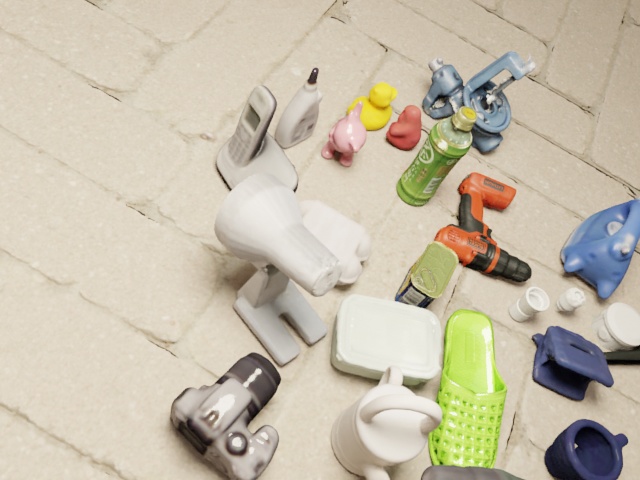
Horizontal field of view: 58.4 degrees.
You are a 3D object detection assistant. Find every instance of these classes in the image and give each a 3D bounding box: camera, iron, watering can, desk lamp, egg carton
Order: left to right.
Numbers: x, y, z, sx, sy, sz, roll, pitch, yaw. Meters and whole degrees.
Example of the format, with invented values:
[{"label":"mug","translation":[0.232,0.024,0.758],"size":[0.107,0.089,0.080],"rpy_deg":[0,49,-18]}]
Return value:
[{"label":"camera","translation":[-0.100,0.221,0.743],"size":[0.143,0.100,0.137],"rpy_deg":[41,56,8]},{"label":"desk lamp","translation":[-0.054,0.038,0.799],"size":[0.118,0.213,0.203],"rpy_deg":[-33,75,-31]},{"label":"egg carton","translation":[0.009,0.003,0.928],"size":[0.150,0.069,0.107],"rpy_deg":[30,56,0]},{"label":"watering can","translation":[0.090,0.246,0.736],"size":[0.101,0.194,0.172],"rpy_deg":[-2,61,-19]},{"label":"iron","translation":[0.564,-0.016,1.083],"size":[0.118,0.141,0.259],"rpy_deg":[38,56,6]}]

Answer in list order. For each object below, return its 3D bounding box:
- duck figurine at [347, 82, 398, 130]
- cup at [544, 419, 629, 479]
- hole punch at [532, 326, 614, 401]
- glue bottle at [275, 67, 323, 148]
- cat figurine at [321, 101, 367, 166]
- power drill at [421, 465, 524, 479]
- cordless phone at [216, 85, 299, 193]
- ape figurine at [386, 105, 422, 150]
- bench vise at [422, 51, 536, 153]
[{"label":"duck figurine","translation":[0.106,-0.267,1.112],"size":[0.105,0.086,0.077],"rpy_deg":[-24,70,-28]},{"label":"cup","translation":[0.391,0.319,0.853],"size":[0.118,0.095,0.091],"rpy_deg":[-11,64,-24]},{"label":"hole punch","translation":[0.414,0.193,0.938],"size":[0.108,0.091,0.101],"rpy_deg":[24,56,-3]},{"label":"glue bottle","translation":[-0.028,-0.234,0.994],"size":[0.078,0.173,0.037],"rpy_deg":[-32,74,-31]},{"label":"cat figurine","translation":[0.054,-0.196,1.033],"size":[0.067,0.117,0.128],"rpy_deg":[23,56,-4]},{"label":"power drill","translation":[0.195,0.335,0.709],"size":[0.230,0.208,0.075],"rpy_deg":[15,57,-9]},{"label":"cordless phone","translation":[-0.089,-0.141,0.911],"size":[0.094,0.185,0.147],"rpy_deg":[-31,73,-30]},{"label":"ape figurine","translation":[0.168,-0.224,1.103],"size":[0.078,0.092,0.076],"rpy_deg":[-24,70,-28]},{"label":"bench vise","translation":[0.302,-0.293,1.112],"size":[0.207,0.219,0.121],"rpy_deg":[29,56,0]}]
